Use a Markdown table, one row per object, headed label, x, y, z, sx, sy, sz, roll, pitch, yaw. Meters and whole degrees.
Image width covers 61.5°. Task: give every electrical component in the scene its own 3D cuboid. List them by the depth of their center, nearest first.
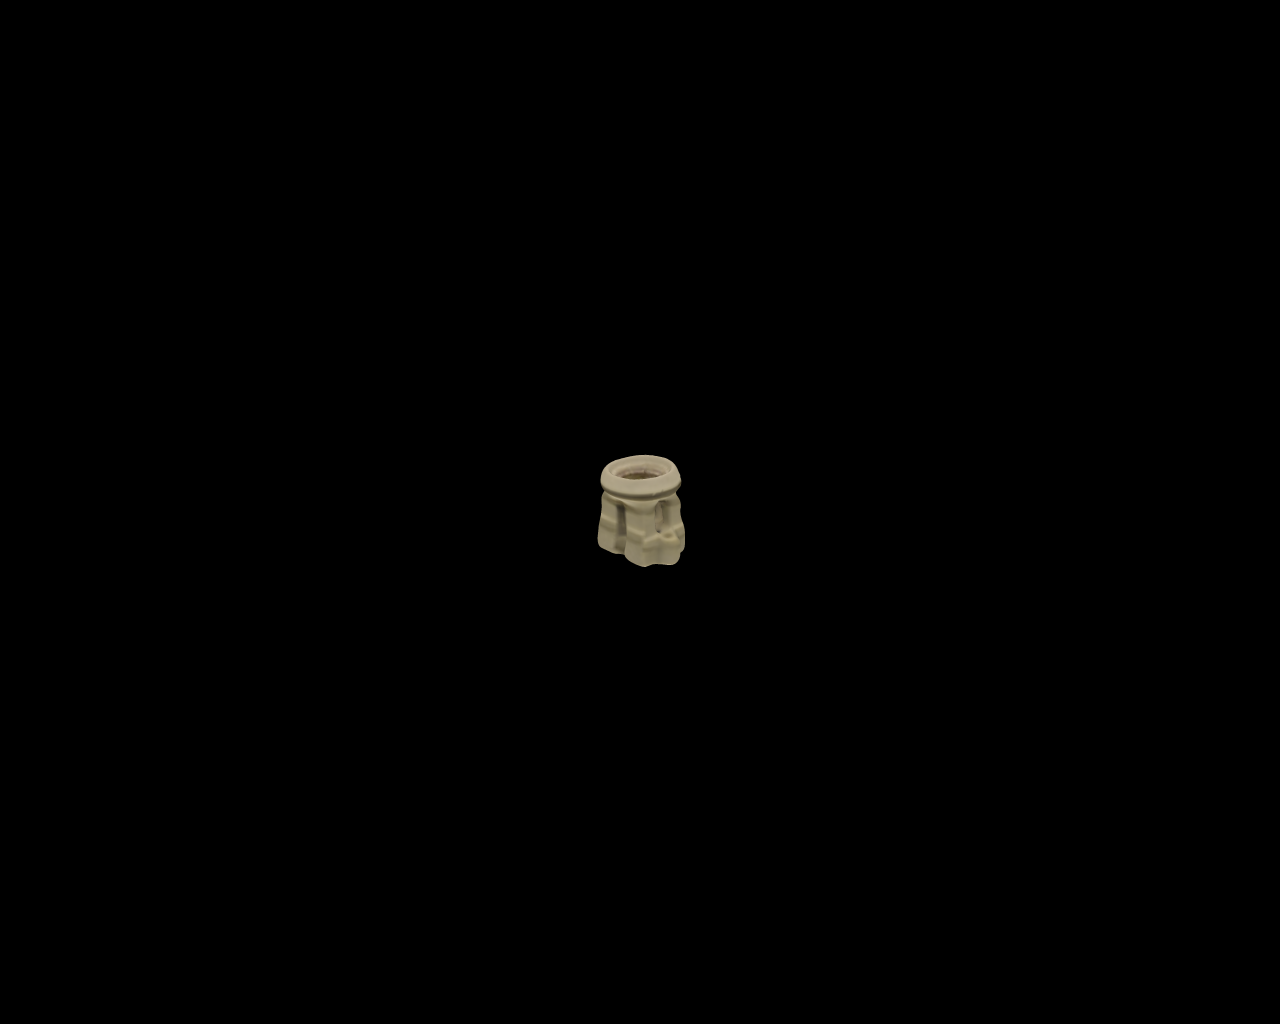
| label | x | y | z | sx | sy | sz | roll | pitch | yaw |
| --- | --- | --- | --- | --- | --- | --- | --- | --- | --- |
| electrical component | 0.001 | -0.003 | 0.650 | 0.048 | 0.055 | 0.066 | -22 | 32 | -40 |
